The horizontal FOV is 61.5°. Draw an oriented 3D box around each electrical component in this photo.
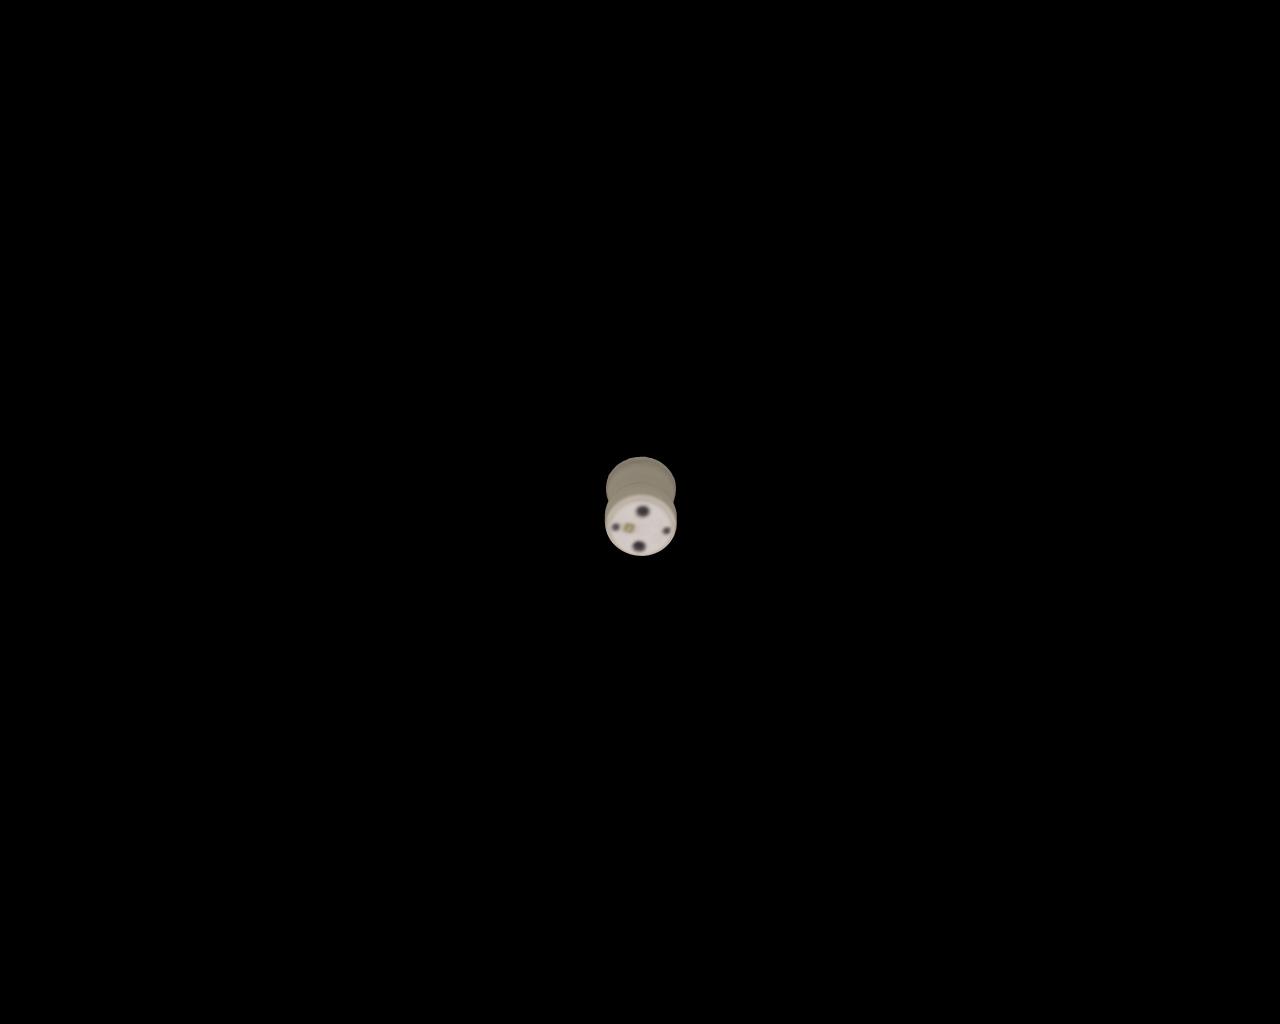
[{"bbox_3d":[0.001,-0.003,0.650,0.045,0.044,0.055,0,28,0],"label":"electrical component"}]
